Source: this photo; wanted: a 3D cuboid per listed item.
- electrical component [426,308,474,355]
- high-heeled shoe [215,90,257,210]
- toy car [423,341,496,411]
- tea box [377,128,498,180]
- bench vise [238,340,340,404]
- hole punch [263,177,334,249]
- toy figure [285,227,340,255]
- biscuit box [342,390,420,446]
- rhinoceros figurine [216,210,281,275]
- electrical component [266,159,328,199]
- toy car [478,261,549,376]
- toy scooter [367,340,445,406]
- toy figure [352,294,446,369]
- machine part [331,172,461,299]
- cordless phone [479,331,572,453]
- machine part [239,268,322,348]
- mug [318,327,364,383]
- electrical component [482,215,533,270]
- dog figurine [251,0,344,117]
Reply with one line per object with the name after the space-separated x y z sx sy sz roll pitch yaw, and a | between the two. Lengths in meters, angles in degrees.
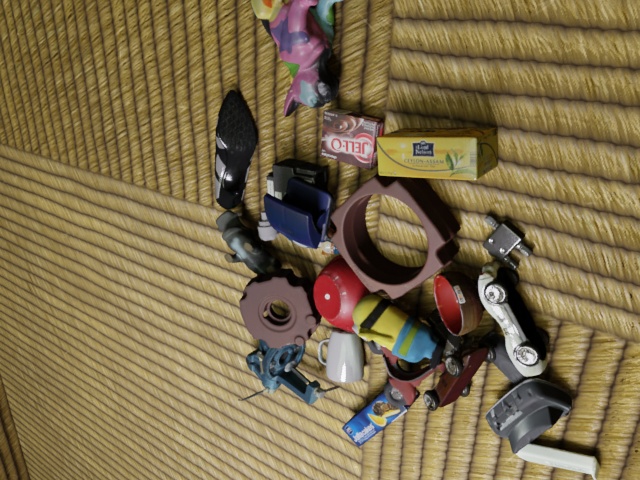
0.240 0.177 1.004 0.102 0.045 0.078 47 157 14 | electrical component
-0.196 -0.191 1.175 0.145 0.086 0.248 -171 81 -68 | high-heeled shoe
0.247 0.243 0.970 0.202 0.089 0.053 98 151 -48 | toy car
0.188 -0.141 0.865 0.170 0.098 0.068 10 115 36 | tea box
-0.080 0.307 1.249 0.241 0.129 0.223 31 118 37 | bench vise
-0.044 -0.042 1.019 0.142 0.092 0.115 23 126 22 | hole punch
-0.001 -0.003 1.100 0.155 0.058 0.064 18 158 29 | toy figure
0.128 0.373 1.162 0.059 0.063 0.202 46 130 13 | biscuit box
-0.157 0.015 1.197 0.073 0.112 0.190 -39 96 25 | rhinoceros figurine
-0.048 -0.102 1.088 0.134 0.058 0.114 16 117 32 | electrical component
0.322 0.129 0.897 0.056 0.073 0.201 -26 93 40 | toy car
0.174 0.226 1.052 0.135 0.075 0.184 -20 85 19 | toy scooter
0.144 0.166 0.989 0.180 0.089 0.082 23 166 18 | toy figure
0.134 -0.013 0.971 0.201 0.087 0.201 52 131 5 | machine part
0.334 0.266 0.961 0.184 0.089 0.146 50 133 24 | cordless phone
-0.086 0.147 1.146 0.180 0.056 0.179 4 109 13 | machine part
0.046 0.238 1.161 0.110 0.081 0.107 11 105 40 | mug
0.303 0.003 0.891 0.094 0.021 0.063 44 130 13 | electrical component
-0.044 -0.335 0.952 0.192 0.108 0.219 27 127 24 | dog figurine
